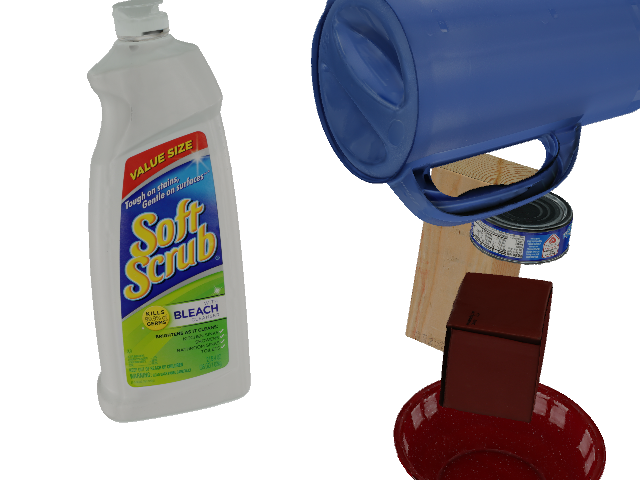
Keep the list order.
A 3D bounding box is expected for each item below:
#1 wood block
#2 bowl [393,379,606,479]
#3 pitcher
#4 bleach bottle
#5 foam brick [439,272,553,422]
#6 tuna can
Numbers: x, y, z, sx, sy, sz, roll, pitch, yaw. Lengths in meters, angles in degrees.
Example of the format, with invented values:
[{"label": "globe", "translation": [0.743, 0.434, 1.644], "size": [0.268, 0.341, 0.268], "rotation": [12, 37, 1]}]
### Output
[{"label": "wood block", "translation": [0.167, 0.016, 1.180], "size": [0.090, 0.206, 0.090], "rotation": [21, 26, 30]}, {"label": "bowl", "translation": [0.137, 0.174, 0.834], "size": [0.162, 0.055, 0.162], "rotation": [0, 32, 0]}, {"label": "pitcher", "translation": [0.128, -0.115, 0.752], "size": [0.242, 0.149, 0.145], "rotation": [-13, 33, -27]}, {"label": "bleach bottle", "translation": [-0.102, -0.018, 0.651], "size": [0.102, 0.251, 0.068], "rotation": [-9, 21, -11]}, {"label": "foam brick", "translation": [0.100, 0.058, 0.605], "size": [0.053, 0.051, 0.078], "rotation": [8, 23, 15]}, {"label": "tuna can", "translation": [0.172, -0.015, 0.915], "size": [0.086, 0.034, 0.086], "rotation": [1, 30, -1]}]
